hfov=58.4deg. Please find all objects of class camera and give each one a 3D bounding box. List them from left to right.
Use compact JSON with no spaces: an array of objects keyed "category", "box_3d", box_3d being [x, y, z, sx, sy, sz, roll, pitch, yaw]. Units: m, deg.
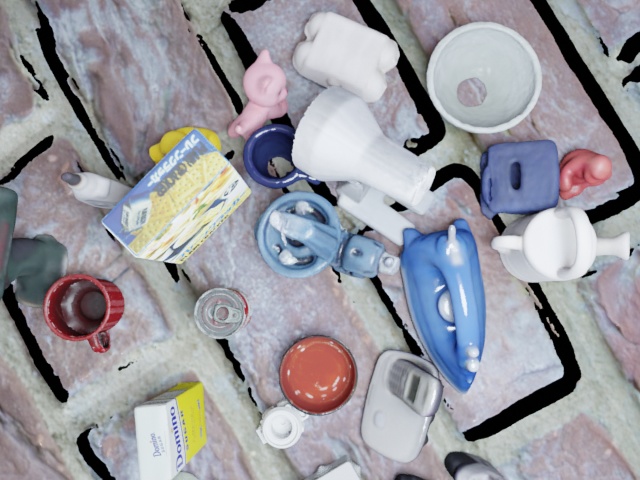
[{"category":"camera","box_3d":[0.172,0.369,0.799,0.137,0.101,0.143,22,86,2]}]

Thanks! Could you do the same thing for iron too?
[{"category":"iron","box_3d":[0.191,0.098,0.800,0.118,0.141,0.258,-11,86,-1]}]

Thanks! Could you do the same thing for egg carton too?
[{"category":"egg carton","box_3d":[0.038,-0.275,0.864,0.150,0.069,0.107,23,86,2]}]

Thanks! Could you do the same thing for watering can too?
[{"category":"watering can","box_3d":[0.329,0.004,0.781,0.173,0.194,0.101,-20,86,-1]}]

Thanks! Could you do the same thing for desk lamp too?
[{"category":"desk lamp","box_3d":[0.070,-0.096,0.778,0.203,0.213,0.118,33,86,3]}]

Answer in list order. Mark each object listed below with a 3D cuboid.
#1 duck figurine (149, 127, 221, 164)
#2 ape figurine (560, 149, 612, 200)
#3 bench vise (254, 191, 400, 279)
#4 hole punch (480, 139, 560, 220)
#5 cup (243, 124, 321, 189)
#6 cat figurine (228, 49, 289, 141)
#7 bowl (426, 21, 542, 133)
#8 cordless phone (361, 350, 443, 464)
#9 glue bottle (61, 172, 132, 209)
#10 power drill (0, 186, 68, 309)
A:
[{"category":"duck figurine","box_3d":[-0.201,-0.136,0.844,0.104,0.086,0.077,-19,86,-1]},{"category":"ape figurine","box_3d":[0.393,-0.101,0.841,0.078,0.092,0.076,7,85,1]},{"category":"bench vise","box_3d":[0.007,-0.009,0.768,0.207,0.219,0.121,0,85,0]},{"category":"hole punch","box_3d":[0.290,-0.088,0.840,0.101,0.091,0.109,0,85,0]},{"category":"cup","box_3d":[-0.049,-0.108,0.838,0.117,0.095,0.092,28,86,2]},{"category":"cat figurine","box_3d":[-0.089,-0.204,0.834,0.067,0.117,0.128,29,86,2]},{"category":"bowl","box_3d":[0.238,-0.233,0.859,0.167,0.074,0.167,0,86,0]},{"category":"cordless phone","box_3d":[0.115,0.230,0.767,0.094,0.185,0.148,12,86,1]},{"category":"glue bottle","box_3d":[-0.313,-0.072,0.795,0.078,0.173,0.037,6,85,1]},{"category":"power drill","box_3d":[-0.421,0.048,0.768,0.075,0.208,0.230,1,85,0]}]
